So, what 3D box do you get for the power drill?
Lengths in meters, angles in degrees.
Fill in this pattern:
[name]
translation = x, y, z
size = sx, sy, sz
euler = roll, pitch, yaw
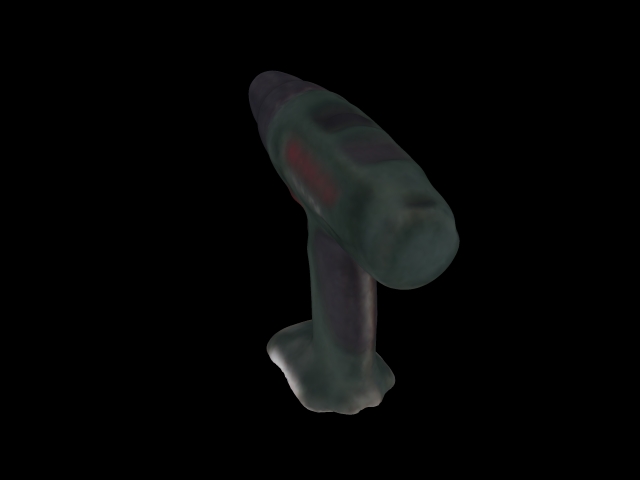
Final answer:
[power drill]
translation = 0.004, 0.001, 0.400
size = 0.076, 0.208, 0.228
euler = -12, 27, -24
